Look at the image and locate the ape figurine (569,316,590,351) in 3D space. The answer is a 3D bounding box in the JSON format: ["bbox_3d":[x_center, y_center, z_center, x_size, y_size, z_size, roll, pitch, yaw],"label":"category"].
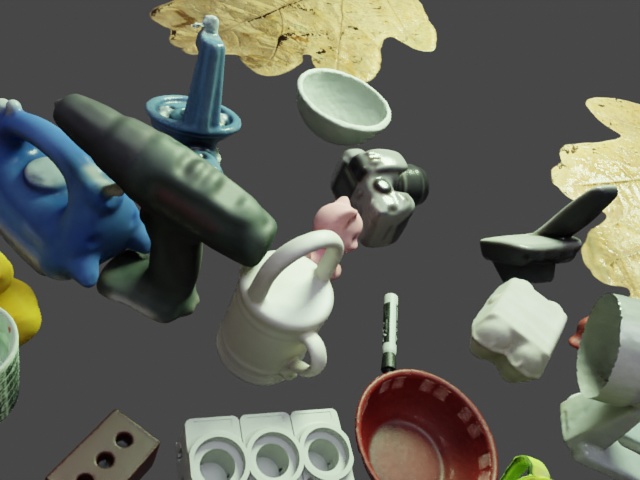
[{"bbox_3d":[0.416,0.135,0.815,0.076,0.092,0.077,5,47,-22],"label":"ape figurine"}]

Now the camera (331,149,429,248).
[{"bbox_3d":[0.106,-0.075,0.854,0.137,0.100,0.143,-4,51,-30],"label":"camera"}]

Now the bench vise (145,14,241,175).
[{"bbox_3d":[-0.137,-0.146,0.711,0.122,0.219,0.207,-15,57,-36],"label":"bench vise"}]

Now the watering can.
[{"bbox_3d":[-0.042,0.053,0.586,0.172,0.194,0.101,39,44,13],"label":"watering can"}]

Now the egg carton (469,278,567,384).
[{"bbox_3d":[0.266,0.118,0.772,0.107,0.069,0.151,38,44,11],"label":"egg carton"}]

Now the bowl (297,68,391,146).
[{"bbox_3d":[0.030,-0.212,0.967,0.168,0.074,0.167,14,44,-14],"label":"bowl"}]

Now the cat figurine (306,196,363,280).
[{"bbox_3d":[0.007,0.003,0.716,0.067,0.117,0.128,38,44,11],"label":"cat figurine"}]

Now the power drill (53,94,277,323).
[{"bbox_3d":[-0.165,-0.016,0.580,0.229,0.208,0.075,25,43,-3],"label":"power drill"}]

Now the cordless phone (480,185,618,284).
[{"bbox_3d":[0.344,-0.020,0.859,0.148,0.185,0.094,-7,53,-32],"label":"cordless phone"}]

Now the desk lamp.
[{"bbox_3d":[0.372,0.176,0.663,0.203,0.213,0.118,25,43,-3],"label":"desk lamp"}]

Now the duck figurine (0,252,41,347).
[{"bbox_3d":[-0.309,0.047,0.537,0.104,0.086,0.078,40,44,13],"label":"duck figurine"}]

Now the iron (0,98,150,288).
[{"bbox_3d":[-0.297,-0.074,0.619,0.258,0.141,0.119,39,44,12],"label":"iron"}]
